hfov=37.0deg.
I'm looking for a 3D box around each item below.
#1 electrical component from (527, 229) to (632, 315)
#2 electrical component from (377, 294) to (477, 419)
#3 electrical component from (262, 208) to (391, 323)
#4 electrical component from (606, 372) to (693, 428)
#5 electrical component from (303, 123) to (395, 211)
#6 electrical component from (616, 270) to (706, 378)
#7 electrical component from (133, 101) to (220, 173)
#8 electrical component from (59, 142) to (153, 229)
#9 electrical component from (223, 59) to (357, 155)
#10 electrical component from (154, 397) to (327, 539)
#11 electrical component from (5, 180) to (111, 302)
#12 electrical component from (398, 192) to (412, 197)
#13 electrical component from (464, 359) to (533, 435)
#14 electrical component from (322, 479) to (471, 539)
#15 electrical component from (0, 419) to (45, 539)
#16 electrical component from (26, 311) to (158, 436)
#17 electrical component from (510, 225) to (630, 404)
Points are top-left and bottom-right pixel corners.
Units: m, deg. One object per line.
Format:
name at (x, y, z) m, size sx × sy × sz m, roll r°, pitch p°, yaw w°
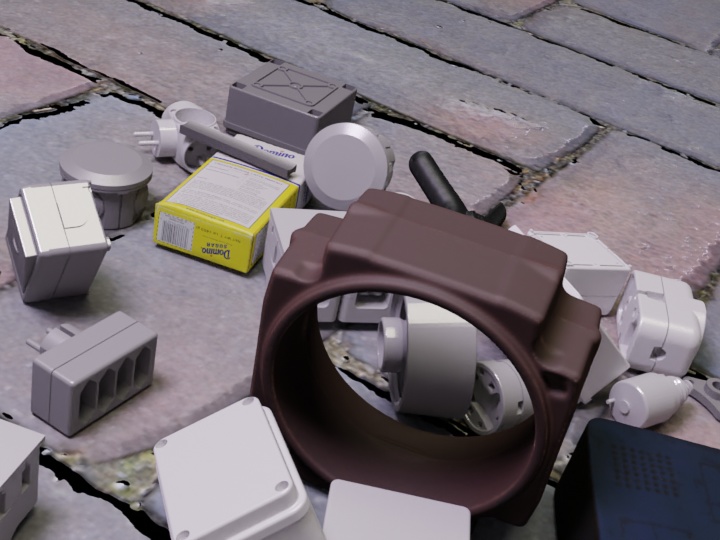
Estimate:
electrical component at (0.193, 0.006, 0.971) m, size 0.096 × 0.061 × 0.061 m, roll 1°, pitch 32°, yaw -32°
electrical component at (0.045, 0.056, 0.795) m, size 0.060 × 0.108 × 0.108 m, roll 1°, pitch 33°, yaw -7°
electrical component at (0.000, 0.000, 0.904) m, size 0.150 × 0.061 × 0.089 m, roll 2°, pitch 33°, yaw -17°
electrical component at (0.233, 0.101, 0.850) m, size 0.078 × 0.040 × 0.040 m, roll -10°, pitch 39°, yaw -33°
electrical component at (-0.008, -0.097, 1.002) m, size 0.080 × 0.080 × 0.051 m, roll 20°, pitch 14°, yaw 12°
electrical component at (0.260, 0.047, 0.930) m, size 0.059 × 0.053 × 0.095 m, roll 14°, pitch 32°, yaw 2°
electrical component at (-0.182, -0.131, 1.061) m, size 0.079 × 0.044 × 0.077 m, roll -5°, pitch 36°, yaw -26°
electrical component at (-0.226, -0.077, 0.954) m, size 0.080 × 0.051 × 0.080 m, roll 9°, pitch 32°, yaw -6°
electrical component at (-0.074, -0.173, 1.155) m, size 0.109 × 0.056 × 0.108 m, roll 21°, pitch 33°, yaw 14°
electrical component at (-0.072, 0.134, 0.629) m, size 0.078 × 0.057 × 0.113 m, roll -26°, pitch 28°, yaw -6°
electrical component at (-0.238, -0.018, 0.824) m, size 0.061 × 0.096 × 0.061 m, roll -9°, pitch 67°, yaw -31°
electrical component at (0.032, -0.040, 0.987) m, size 0.055 × 0.055 × 0.047 m, roll 15°, pitch 29°, yaw 4°
electrical component at (0.108, 0.093, 0.805) m, size 0.047 × 0.055 × 0.055 m, roll -5°, pitch 36°, yaw -32°
electrical component at (0.017, 0.180, 0.640) m, size 0.100 × 0.048 × 0.099 m, roll 12°, pitch 32°, yaw -1°
electrical component at (-0.266, 0.149, 0.575) m, size 0.105 × 0.060 × 0.186 m, roll 18°, pitch 32°, yaw 8°
electrical component at (-0.198, 0.062, 0.749) m, size 0.076 × 0.047 × 0.083 m, roll 27°, pitch 35°, yaw 22°
electrical component at (0.148, 0.036, 0.854) m, size 0.108 × 0.056 × 0.108 m, roll 46°, pitch 7°, yaw -41°
